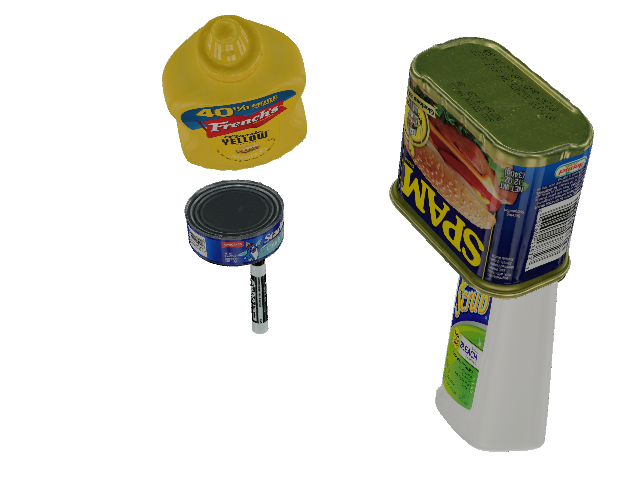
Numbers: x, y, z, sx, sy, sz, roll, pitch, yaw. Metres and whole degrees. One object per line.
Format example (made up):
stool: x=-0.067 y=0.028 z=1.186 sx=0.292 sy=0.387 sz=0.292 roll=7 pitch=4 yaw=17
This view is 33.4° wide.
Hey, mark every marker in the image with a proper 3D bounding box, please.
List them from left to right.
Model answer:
marker: x=-0.070 y=0.052 z=1.202 sx=0.020 sy=0.121 sz=0.020 roll=0 pitch=32 yaw=0

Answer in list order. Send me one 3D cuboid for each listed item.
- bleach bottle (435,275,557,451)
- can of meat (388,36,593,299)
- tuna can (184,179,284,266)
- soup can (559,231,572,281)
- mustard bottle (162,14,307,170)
bleach bottle: x=0.135 y=0.019 z=0.774 sx=0.068 sy=0.251 sz=0.103 roll=0 pitch=15 yaw=-13
can of meat: x=0.080 y=-0.037 z=0.513 sx=0.057 sy=0.084 sz=0.102 roll=-20 pitch=47 yaw=-23
tuna can: x=-0.074 y=-0.015 z=0.929 sx=0.086 sy=0.034 sz=0.086 roll=-1 pitch=38 yaw=0
soup can: x=0.232 y=-0.012 z=1.122 sx=0.068 sy=0.102 sz=0.068 roll=-1 pitch=34 yaw=0
mustard bottle: x=-0.058 y=-0.104 z=0.731 sx=0.096 sy=0.058 sz=0.191 roll=-10 pitch=-13 yaw=-3
